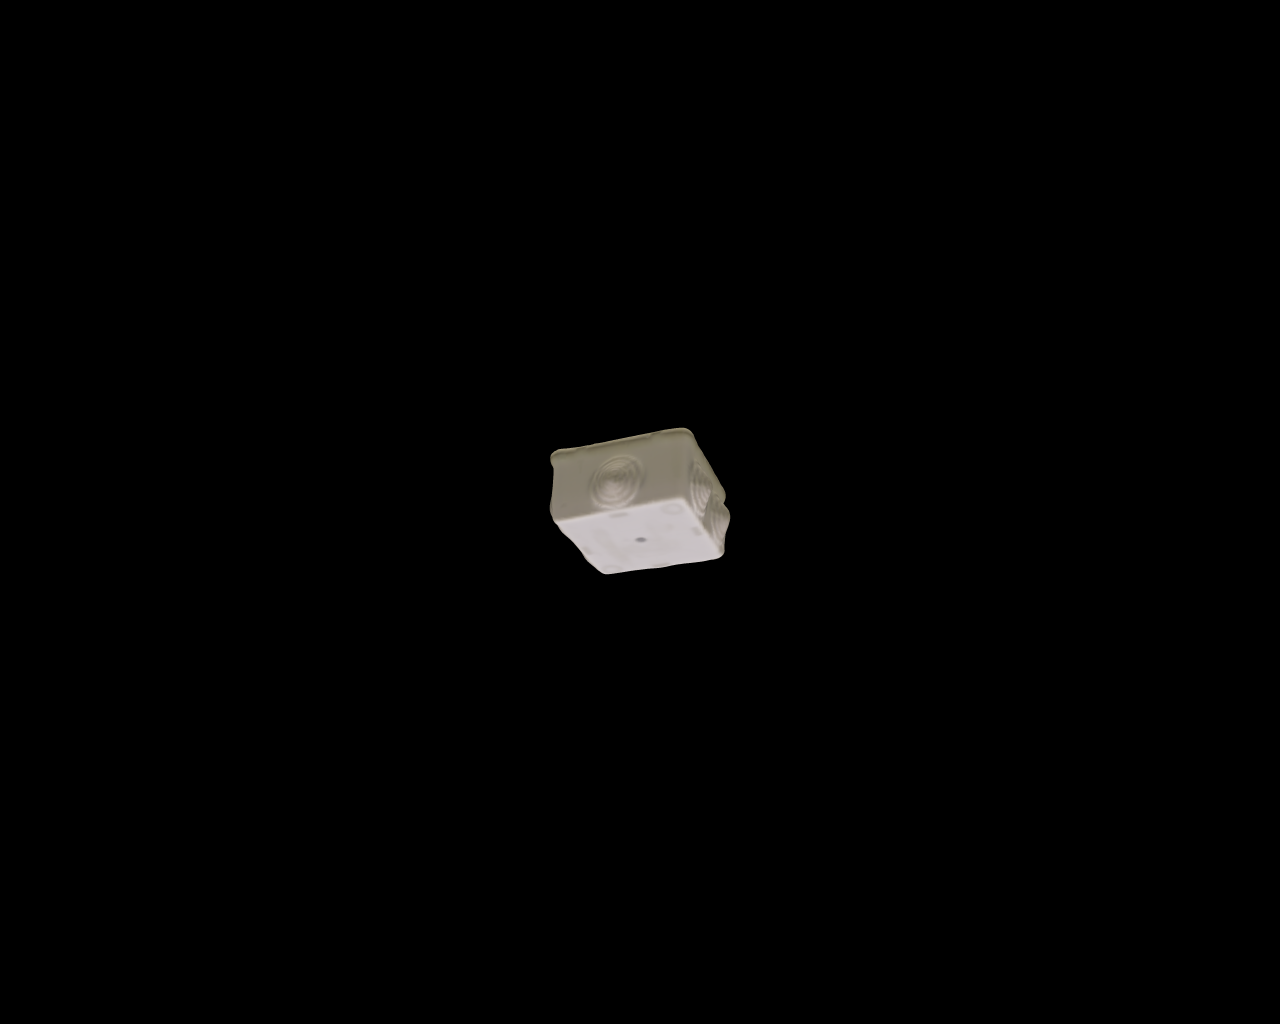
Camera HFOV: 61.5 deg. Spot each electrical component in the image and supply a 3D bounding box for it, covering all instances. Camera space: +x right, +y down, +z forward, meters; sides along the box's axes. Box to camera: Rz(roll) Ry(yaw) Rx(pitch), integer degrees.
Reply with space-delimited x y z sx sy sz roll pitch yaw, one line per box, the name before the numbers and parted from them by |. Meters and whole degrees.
electrical component | 0.001 -0.003 0.650 0.100 0.048 0.099 -9 -30 17
